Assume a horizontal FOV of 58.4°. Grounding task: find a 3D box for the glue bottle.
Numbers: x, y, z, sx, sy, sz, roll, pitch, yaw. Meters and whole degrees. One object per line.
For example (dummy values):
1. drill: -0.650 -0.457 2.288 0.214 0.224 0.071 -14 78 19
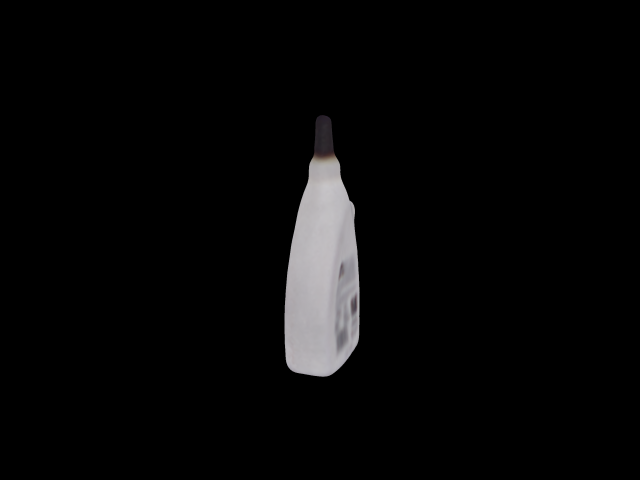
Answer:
1. glue bottle: 0.004 0.001 0.400 0.037 0.173 0.078 4 11 21
